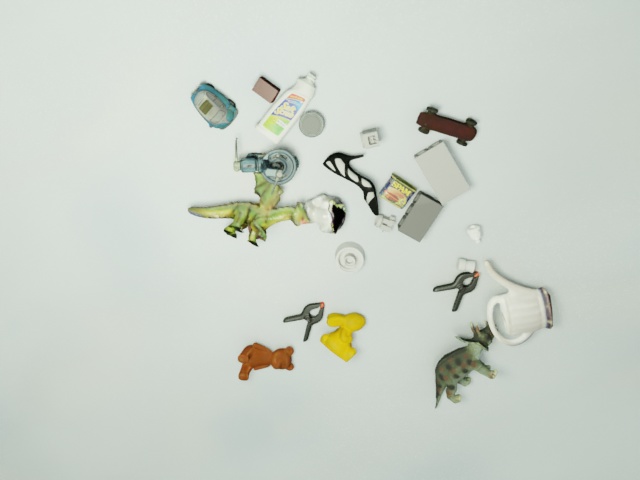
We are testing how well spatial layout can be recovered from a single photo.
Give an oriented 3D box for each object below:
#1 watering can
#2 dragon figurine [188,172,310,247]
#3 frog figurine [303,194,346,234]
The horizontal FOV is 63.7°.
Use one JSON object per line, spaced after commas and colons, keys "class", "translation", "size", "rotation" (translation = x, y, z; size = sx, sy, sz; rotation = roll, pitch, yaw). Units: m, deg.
{"class": "watering can", "translation": [0.696, 0.215, 1.811], "size": [0.224, 0.105, 0.343], "rotation": [-12, 107, 7]}
{"class": "dragon figurine", "translation": [-0.232, -0.122, 1.766], "size": [0.412, 0.120, 0.246], "rotation": [24, 73, 11]}
{"class": "frog figurine", "translation": [0.005, -0.090, 1.790], "size": [0.159, 0.125, 0.135], "rotation": [5, 124, 41]}
